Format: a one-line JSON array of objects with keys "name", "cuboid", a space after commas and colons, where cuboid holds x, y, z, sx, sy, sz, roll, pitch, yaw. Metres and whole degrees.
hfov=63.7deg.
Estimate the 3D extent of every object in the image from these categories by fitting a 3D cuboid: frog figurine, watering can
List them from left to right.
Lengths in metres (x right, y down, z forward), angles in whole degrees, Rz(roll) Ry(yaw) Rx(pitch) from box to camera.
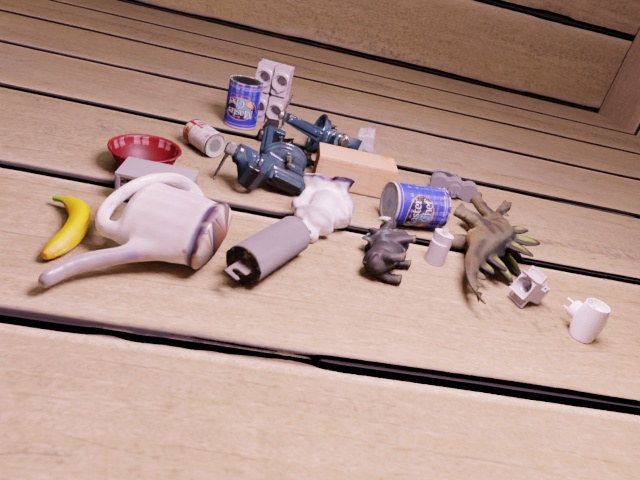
[{"name": "watering can", "cuboid": [-0.287, -0.009, 0.885, 0.224, 0.101, 0.356, 17, 39, 4]}, {"name": "frog figurine", "cuboid": [0.003, -0.057, 1.123, 0.137, 0.120, 0.163, 18, 63, -12]}]
